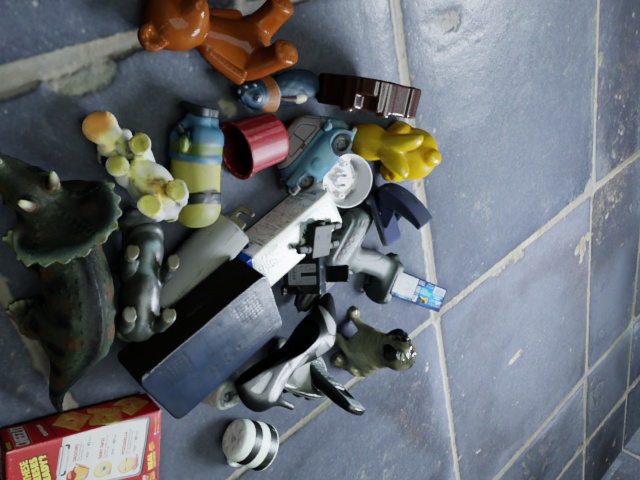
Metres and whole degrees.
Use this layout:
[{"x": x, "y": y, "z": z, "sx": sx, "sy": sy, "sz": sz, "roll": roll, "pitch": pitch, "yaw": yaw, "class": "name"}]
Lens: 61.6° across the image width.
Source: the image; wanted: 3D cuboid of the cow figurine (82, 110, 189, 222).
[{"x": -0.250, "y": -0.098, "z": 0.732, "sx": 0.068, "sy": 0.098, "sz": 0.167, "roll": -39, "pitch": 89, "yaw": -14, "class": "cow figurine"}]

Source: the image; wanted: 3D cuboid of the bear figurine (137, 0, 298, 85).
[{"x": -0.144, "y": -0.299, "z": 0.744, "sx": 0.195, "sy": 0.132, "sz": 0.120, "roll": 14, "pitch": 66, "yaw": -46, "class": "bear figurine"}]

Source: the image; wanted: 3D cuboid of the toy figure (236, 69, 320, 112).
[{"x": -0.070, "y": -0.238, "z": 0.864, "sx": 0.154, "sy": 0.064, "sz": 0.057, "roll": -23, "pitch": 127, "yaw": -35, "class": "toy figure"}]

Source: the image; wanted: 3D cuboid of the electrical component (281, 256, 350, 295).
[{"x": -0.009, "y": 0.064, "z": 0.967, "sx": 0.047, "sy": 0.119, "sz": 0.074, "roll": 17, "pitch": 74, "yaw": -75, "class": "electrical component"}]

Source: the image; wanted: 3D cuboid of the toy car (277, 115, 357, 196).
[{"x": -0.023, "y": -0.156, "z": 0.916, "sx": 0.103, "sy": 0.109, "sz": 0.161, "roll": 43, "pitch": 85, "yaw": -17, "class": "toy car"}]

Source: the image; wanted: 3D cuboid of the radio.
[{"x": -0.168, "y": 0.147, "z": 0.807, "sx": 0.229, "sy": 0.073, "sz": 0.130, "roll": -40, "pitch": 138, "yaw": -22, "class": "radio"}]

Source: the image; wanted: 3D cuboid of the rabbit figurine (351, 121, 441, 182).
[{"x": 0.131, "y": -0.167, "z": 1.019, "sx": 0.173, "sy": 0.162, "sz": 0.121, "roll": 15, "pitch": 107, "yaw": -25, "class": "rabbit figurine"}]

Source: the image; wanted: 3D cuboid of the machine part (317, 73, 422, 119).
[{"x": 0.083, "y": -0.245, "z": 0.924, "sx": 0.179, "sy": 0.180, "sz": 0.056, "roll": -3, "pitch": 109, "yaw": -40, "class": "machine part"}]

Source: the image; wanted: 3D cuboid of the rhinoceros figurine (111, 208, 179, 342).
[{"x": -0.247, "y": 0.045, "z": 0.749, "sx": 0.073, "sy": 0.112, "sz": 0.190, "roll": 5, "pitch": 70, "yaw": -30, "class": "rhinoceros figurine"}]

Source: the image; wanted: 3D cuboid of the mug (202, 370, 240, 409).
[{"x": -0.173, "y": 0.224, "z": 0.896, "sx": 0.081, "sy": 0.107, "sz": 0.109, "roll": 0, "pitch": 106, "yaw": -42, "class": "mug"}]

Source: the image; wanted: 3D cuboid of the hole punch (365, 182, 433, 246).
[{"x": 0.155, "y": -0.060, "z": 1.051, "sx": 0.142, "sy": 0.092, "sz": 0.115, "roll": -27, "pitch": 94, "yaw": -61, "class": "hole punch"}]

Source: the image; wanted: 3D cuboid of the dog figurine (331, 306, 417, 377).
[{"x": 0.122, "y": 0.243, "z": 1.099, "sx": 0.121, "sy": 0.191, "sz": 0.172, "roll": -48, "pitch": 131, "yaw": -18, "class": "dog figurine"}]

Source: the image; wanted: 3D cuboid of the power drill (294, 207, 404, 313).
[{"x": 0.063, "y": 0.063, "z": 1.074, "sx": 0.207, "sy": 0.086, "sz": 0.232, "roll": 28, "pitch": 85, "yaw": -36, "class": "power drill"}]

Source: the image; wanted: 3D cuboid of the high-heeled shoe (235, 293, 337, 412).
[{"x": -0.057, "y": 0.176, "z": 0.917, "sx": 0.145, "sy": 0.086, "sz": 0.249, "roll": 43, "pitch": 55, "yaw": -39, "class": "high-heeled shoe"}]

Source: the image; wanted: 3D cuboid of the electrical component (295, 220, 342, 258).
[{"x": -0.002, "y": -0.003, "z": 0.922, "sx": 0.094, "sy": 0.021, "sz": 0.063, "roll": -11, "pitch": 115, "yaw": -40, "class": "electrical component"}]

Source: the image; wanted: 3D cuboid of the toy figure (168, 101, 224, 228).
[{"x": -0.183, "y": -0.108, "z": 0.791, "sx": 0.082, "sy": 0.089, "sz": 0.180, "roll": 3, "pitch": 104, "yaw": -33, "class": "toy figure"}]

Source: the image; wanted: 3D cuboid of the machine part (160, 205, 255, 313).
[{"x": -0.193, "y": 0.038, "z": 0.838, "sx": 0.243, "sy": 0.079, "sz": 0.079, "roll": -52, "pitch": 130, "yaw": -15, "class": "machine part"}]

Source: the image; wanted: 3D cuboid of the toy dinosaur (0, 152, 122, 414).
[{"x": -0.312, "y": 0.074, "z": 0.671, "sx": 0.131, "sy": 0.192, "sz": 0.404, "roll": -16, "pitch": 113, "yaw": -34, "class": "toy dinosaur"}]

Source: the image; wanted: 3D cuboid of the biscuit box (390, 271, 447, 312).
[{"x": 0.205, "y": 0.109, "z": 1.213, "sx": 0.202, "sy": 0.063, "sz": 0.059, "roll": 22, "pitch": 88, "yaw": -43, "class": "biscuit box"}]

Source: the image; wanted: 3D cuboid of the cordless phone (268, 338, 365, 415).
[{"x": -0.012, "y": 0.267, "z": 0.996, "sx": 0.146, "sy": 0.184, "sz": 0.088, "roll": 33, "pitch": 86, "yaw": -42, "class": "cordless phone"}]
